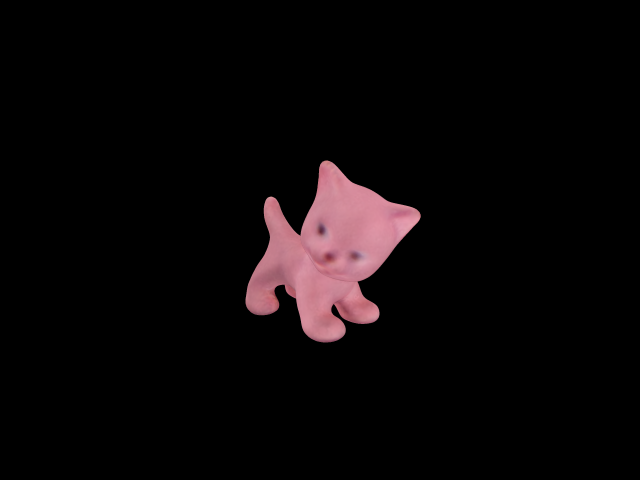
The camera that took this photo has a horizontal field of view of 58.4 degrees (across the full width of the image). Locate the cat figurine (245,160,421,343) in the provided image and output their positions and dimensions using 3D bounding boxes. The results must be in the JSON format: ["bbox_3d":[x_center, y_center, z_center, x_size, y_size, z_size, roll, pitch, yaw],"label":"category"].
[{"bbox_3d":[0.004,0.001,0.400,0.127,0.118,0.067,14,20,42],"label":"cat figurine"}]
